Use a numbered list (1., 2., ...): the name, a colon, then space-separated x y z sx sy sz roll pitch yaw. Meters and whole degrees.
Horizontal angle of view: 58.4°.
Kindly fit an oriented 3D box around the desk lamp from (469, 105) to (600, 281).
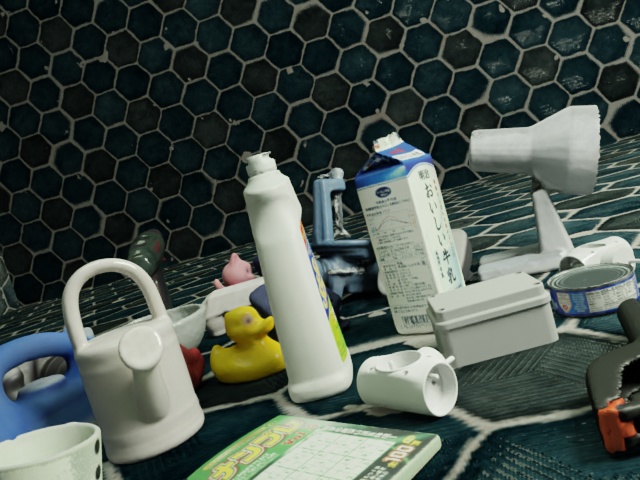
1. desk lamp: 0.302 -0.067 0.806 0.202 0.213 0.118 -14 6 19

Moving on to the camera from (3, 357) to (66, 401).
1. camera: -0.377 0.191 0.807 0.136 0.101 0.143 -11 8 43

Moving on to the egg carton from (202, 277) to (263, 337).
1. egg carton: -0.137 0.115 1.013 0.150 0.069 0.107 -17 6 -2

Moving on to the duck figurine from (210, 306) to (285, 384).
1. duck figurine: -0.094 0.126 0.714 0.104 0.086 0.078 -14 6 21

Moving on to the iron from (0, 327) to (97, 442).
1. iron: -0.311 0.167 0.654 0.118 0.141 0.259 -14 6 24

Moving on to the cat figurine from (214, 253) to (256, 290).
1. cat figurine: -0.169 0.087 1.126 0.067 0.118 0.128 -13 7 25

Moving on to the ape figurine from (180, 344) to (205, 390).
1. ape figurine: -0.191 0.150 0.723 0.078 0.092 0.076 -17 6 -4

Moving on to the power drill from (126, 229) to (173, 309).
1. power drill: -0.340 0.083 1.190 0.075 0.208 0.229 -17 6 -5

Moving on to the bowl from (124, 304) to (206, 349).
1. bowl: -0.245 0.159 0.873 0.167 0.075 0.167 -16 6 2

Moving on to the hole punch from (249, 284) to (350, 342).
1. hole punch: -0.029 0.095 0.796 0.109 0.091 0.100 -20 7 -34

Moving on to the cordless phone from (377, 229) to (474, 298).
1. cordless phone: 0.141 -0.009 0.847 0.147 0.185 0.094 -12 8 38

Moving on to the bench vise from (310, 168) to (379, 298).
1. bench vise: 0.018 0.001 0.915 0.121 0.220 0.208 -12 8 38

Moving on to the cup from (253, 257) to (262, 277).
1. cup: -0.078 0.068 1.165 0.091 0.095 0.118 -15 6 11

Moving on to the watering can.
1. watering can: -0.188 0.112 0.574 0.172 0.194 0.101 -11 8 40
